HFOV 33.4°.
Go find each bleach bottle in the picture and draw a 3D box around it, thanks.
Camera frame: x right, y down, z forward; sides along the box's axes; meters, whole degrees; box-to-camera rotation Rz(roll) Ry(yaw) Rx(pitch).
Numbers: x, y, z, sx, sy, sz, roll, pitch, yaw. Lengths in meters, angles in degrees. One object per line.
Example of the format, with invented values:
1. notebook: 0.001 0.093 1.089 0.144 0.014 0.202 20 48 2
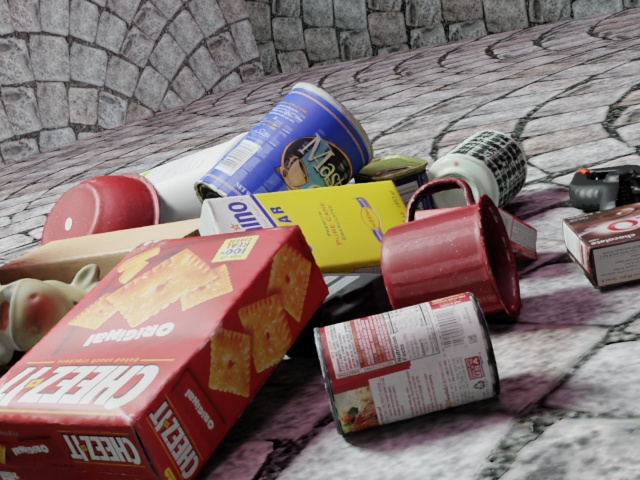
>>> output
1. bleach bottle: -0.175 -0.052 1.193 0.251 0.068 0.102 -11 23 36

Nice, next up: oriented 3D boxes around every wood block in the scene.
1. wood block: -0.187 0.043 1.003 0.206 0.090 0.090 -8 15 28

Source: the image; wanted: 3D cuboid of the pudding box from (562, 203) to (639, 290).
1. pudding box: 0.252 -0.002 0.819 0.113 0.039 0.090 -14 14 4

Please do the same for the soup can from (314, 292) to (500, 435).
1. soup can: 0.053 0.075 0.658 0.102 0.068 0.068 -14 13 1

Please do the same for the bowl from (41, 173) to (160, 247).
1. bowl: -0.244 -0.007 1.127 0.162 0.162 0.055 -3 -23 41

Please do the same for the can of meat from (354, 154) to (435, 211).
1. can of meat: 0.075 -0.034 1.045 0.057 0.084 0.102 -18 13 -14

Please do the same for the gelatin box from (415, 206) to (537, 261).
1. gelatin box: 0.131 -0.003 0.896 0.073 0.030 0.089 -4 -16 36

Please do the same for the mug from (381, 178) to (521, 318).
1. mug: 0.095 0.009 0.797 0.082 0.117 0.093 -15 -19 21

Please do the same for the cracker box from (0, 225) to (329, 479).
1. cracker box: -0.115 0.077 0.736 0.164 0.072 0.213 -6 29 35

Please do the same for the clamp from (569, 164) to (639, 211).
1. clamp: 0.271 -0.042 0.968 0.120 0.039 0.172 -13 8 -20

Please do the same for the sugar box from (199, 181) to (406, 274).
1. sugar box: -0.006 0.001 0.907 0.176 0.048 0.093 -6 50 -24

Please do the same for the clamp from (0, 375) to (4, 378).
1. clamp: -0.315 0.121 0.852 0.210 0.036 0.164 -7 -12 41

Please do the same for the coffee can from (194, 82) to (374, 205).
1. coffee can: -0.033 -0.064 1.001 0.140 0.102 0.103 -46 23 -15
